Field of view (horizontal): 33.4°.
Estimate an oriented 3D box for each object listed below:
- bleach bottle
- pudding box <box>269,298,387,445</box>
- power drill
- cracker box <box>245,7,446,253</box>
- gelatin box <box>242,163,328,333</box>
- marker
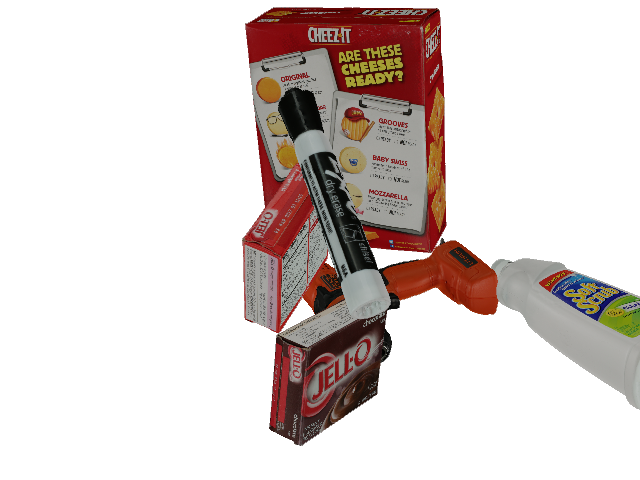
[{"bbox_3d":[0.249,0.073,1.038,0.102,0.068,0.251,-17,26,-27],"label":"bleach bottle"},{"bbox_3d":[0.007,0.103,0.879,0.039,0.090,0.113,21,28,30],"label":"pudding box"},{"bbox_3d":[0.086,0.060,1.105,0.187,0.057,0.185,-10,27,-19],"label":"power drill"},{"bbox_3d":[0.028,-0.102,0.977,0.164,0.214,0.072,5,27,20],"label":"cracker box"},{"bbox_3d":[-0.022,0.006,0.695,0.030,0.073,0.089,22,-36,15],"label":"gelatin box"},{"bbox_3d":[0.004,-0.021,0.490,0.020,0.121,0.020,-15,-27,-8],"label":"marker"}]
